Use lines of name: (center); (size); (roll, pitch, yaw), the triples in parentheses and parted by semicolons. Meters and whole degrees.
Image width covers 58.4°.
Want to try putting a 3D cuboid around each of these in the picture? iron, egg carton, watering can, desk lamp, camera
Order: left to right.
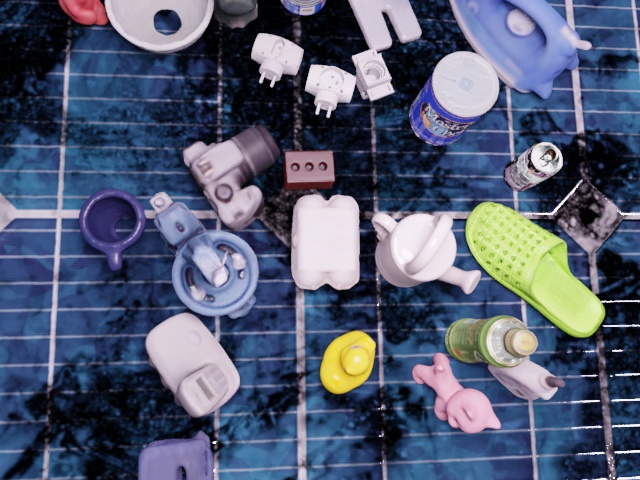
camera: (-0.122, -0.108, 0.880); (0.137, 0.100, 0.143); (-34, 86, -10)
egg carton: (0.008, 0.003, 0.894); (0.107, 0.069, 0.150); (0, 81, -6)
desk lamp: (0.110, -0.446, 0.903); (0.118, 0.213, 0.203); (-22, 84, -9)
watering can: (0.156, 0.015, 0.845); (0.173, 0.194, 0.101); (15, 80, -4)
iron: (0.328, -0.366, 0.952); (0.258, 0.141, 0.119); (43, 79, 2)

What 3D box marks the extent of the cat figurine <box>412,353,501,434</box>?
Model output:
cat figurine: (0.206, 0.235, 0.855); (0.067, 0.117, 0.128); (-33, 86, -10)

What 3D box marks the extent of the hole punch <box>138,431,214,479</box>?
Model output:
hole punch: (-0.201, 0.334, 0.807); (0.101, 0.091, 0.109); (-3, 81, -7)

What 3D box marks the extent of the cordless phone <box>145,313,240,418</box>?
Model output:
cordless phone: (-0.181, 0.174, 0.786); (0.094, 0.185, 0.147); (-39, 87, -10)

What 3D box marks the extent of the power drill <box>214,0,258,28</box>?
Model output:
power drill: (-0.136, -0.435, 0.875); (0.075, 0.208, 0.230); (-7, 82, -7)

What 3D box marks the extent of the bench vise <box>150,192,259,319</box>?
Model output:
bench vise: (-0.175, 0.025, 0.793); (0.207, 0.219, 0.121); (34, 79, 0)

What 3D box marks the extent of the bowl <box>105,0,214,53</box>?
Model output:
bowl: (-0.251, -0.368, 0.919); (0.167, 0.074, 0.167); (1, 81, -6)

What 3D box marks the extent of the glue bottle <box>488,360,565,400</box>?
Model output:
glue bottle: (0.312, 0.205, 0.844); (0.078, 0.173, 0.037); (45, 79, 2)

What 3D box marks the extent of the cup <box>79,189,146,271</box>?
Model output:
cup: (-0.296, -0.009, 0.848); (0.092, 0.095, 0.118); (-6, 82, -7)

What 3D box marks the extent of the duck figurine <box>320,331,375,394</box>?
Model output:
duck figurine: (0.046, 0.185, 0.861); (0.077, 0.086, 0.105); (39, 79, 1)

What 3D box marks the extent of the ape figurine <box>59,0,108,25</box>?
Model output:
ape figurine: (-0.377, -0.389, 0.900); (0.076, 0.092, 0.078); (17, 80, -3)
